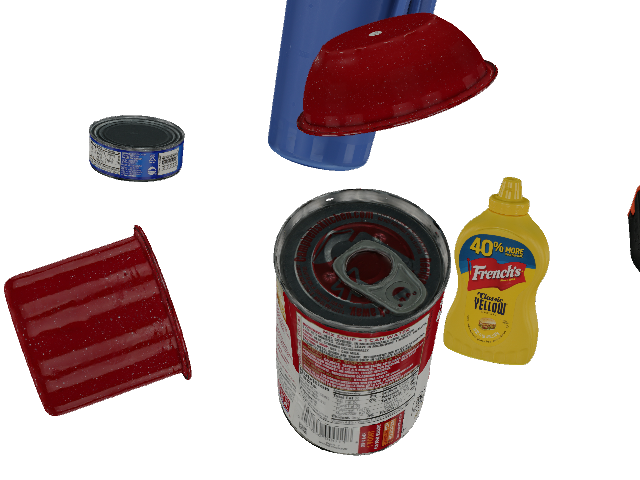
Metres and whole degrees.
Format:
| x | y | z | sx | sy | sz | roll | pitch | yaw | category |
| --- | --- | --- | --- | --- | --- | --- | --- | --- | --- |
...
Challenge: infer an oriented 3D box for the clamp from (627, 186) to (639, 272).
| x | y | z | sx | sy | sz | roll | pitch | yaw | category |
| --- | --- | --- | --- | --- | --- | --- | --- | --- | --- |
| 0.268 | 0.025 | 0.694 | 0.120 | 0.039 | 0.171 | -3 | 46 | -20 | clamp |

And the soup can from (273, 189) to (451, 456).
| x | y | z | sx | sy | sz | roll | pitch | yaw | category |
| --- | --- | --- | --- | --- | --- | --- | --- | --- | --- |
| 0.015 | 0.037 | 0.444 | 0.068 | 0.068 | 0.102 | 0 | -39 | -1 | soup can |

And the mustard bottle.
| x | y | z | sx | sy | sz | roll | pitch | yaw | category |
| --- | --- | --- | --- | --- | --- | --- | --- | --- | --- |
| 0.186 | 0.029 | 1.106 | 0.096 | 0.192 | 0.058 | 12 | 18 | 21 | mustard bottle |

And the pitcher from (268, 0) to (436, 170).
| x | y | z | sx | sy | sz | roll | pitch | yaw | category |
| --- | --- | --- | --- | --- | --- | --- | --- | --- | --- |
| 0.027 | -0.195 | 1.074 | 0.145 | 0.243 | 0.149 | 11 | 19 | -1 | pitcher |

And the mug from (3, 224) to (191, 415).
| x | y | z | sx | sy | sz | roll | pitch | yaw | category |
| --- | --- | --- | --- | --- | --- | --- | --- | --- | --- |
| -0.129 | 0.048 | 0.610 | 0.081 | 0.093 | 0.117 | -19 | 2 | -14 | mug |

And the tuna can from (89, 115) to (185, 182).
| x | y | z | sx | sy | sz | roll | pitch | yaw | category |
| --- | --- | --- | --- | --- | --- | --- | --- | --- | --- |
| -0.167 | -0.084 | 0.971 | 0.086 | 0.034 | 0.086 | 6 | 25 | -3 | tuna can |

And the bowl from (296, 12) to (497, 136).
| x | y | z | sx | sy | sz | roll | pitch | yaw | category |
| --- | --- | --- | --- | --- | --- | --- | --- | --- | --- |
| 0.051 | -0.135 | 0.825 | 0.162 | 0.055 | 0.162 | -15 | 21 | 6 | bowl |
